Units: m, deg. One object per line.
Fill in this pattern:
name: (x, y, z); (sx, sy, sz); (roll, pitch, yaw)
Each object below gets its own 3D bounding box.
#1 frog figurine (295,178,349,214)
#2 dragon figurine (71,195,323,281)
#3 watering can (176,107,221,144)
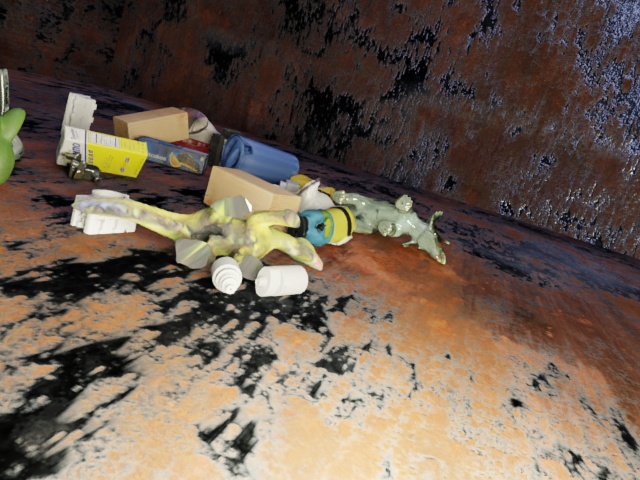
frog figurine: (0.004, -0.064, 1.268); (0.159, 0.123, 0.137); (55, -2, 0)
dragon figurine: (-0.177, -0.013, 0.863); (0.409, 0.123, 0.242); (15, -4, -15)
watering can: (-0.412, -0.382, 1.888); (0.348, 0.105, 0.220); (13, -18, 15)
